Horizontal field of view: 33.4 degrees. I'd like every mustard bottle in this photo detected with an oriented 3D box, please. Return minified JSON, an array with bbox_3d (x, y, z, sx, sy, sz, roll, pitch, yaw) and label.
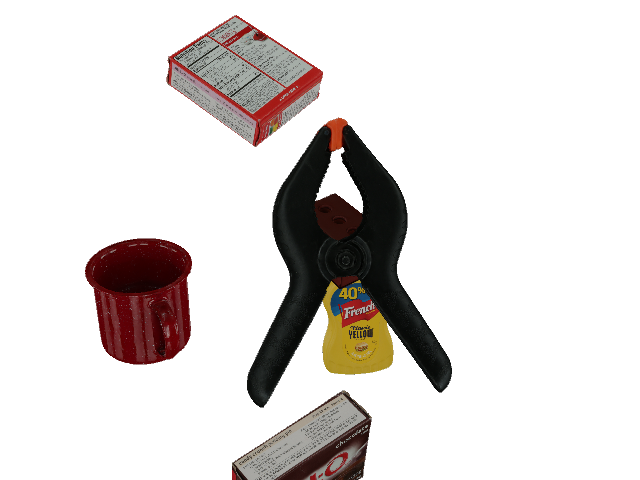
[{"bbox_3d":[0.051,0.085,1.447,0.096,0.192,0.058,-4,21,-7],"label":"mustard bottle"}]

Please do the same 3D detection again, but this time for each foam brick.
[{"bbox_3d":[0.017,0.000,1.042,0.052,0.051,0.078,-25,47,-32],"label":"foam brick"}]

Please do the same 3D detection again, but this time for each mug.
[{"bbox_3d":[-0.152,0.061,0.944,0.093,0.081,0.117,-19,36,-27],"label":"mug"}]

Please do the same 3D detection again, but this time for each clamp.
[{"bbox_3d":[0.004,0.018,0.624,0.120,0.171,0.039,-13,1,-11],"label":"clamp"}]

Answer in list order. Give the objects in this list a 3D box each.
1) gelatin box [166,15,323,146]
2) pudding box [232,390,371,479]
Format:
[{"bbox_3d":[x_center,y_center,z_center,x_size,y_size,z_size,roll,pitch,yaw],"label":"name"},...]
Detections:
[{"bbox_3d":[-0.055,-0.117,0.773,0.089,0.030,0.073,35,54,17],"label":"gelatin box"},{"bbox_3d":[-0.015,0.179,0.830,0.113,0.090,0.039,-31,58,-27],"label":"pudding box"}]
